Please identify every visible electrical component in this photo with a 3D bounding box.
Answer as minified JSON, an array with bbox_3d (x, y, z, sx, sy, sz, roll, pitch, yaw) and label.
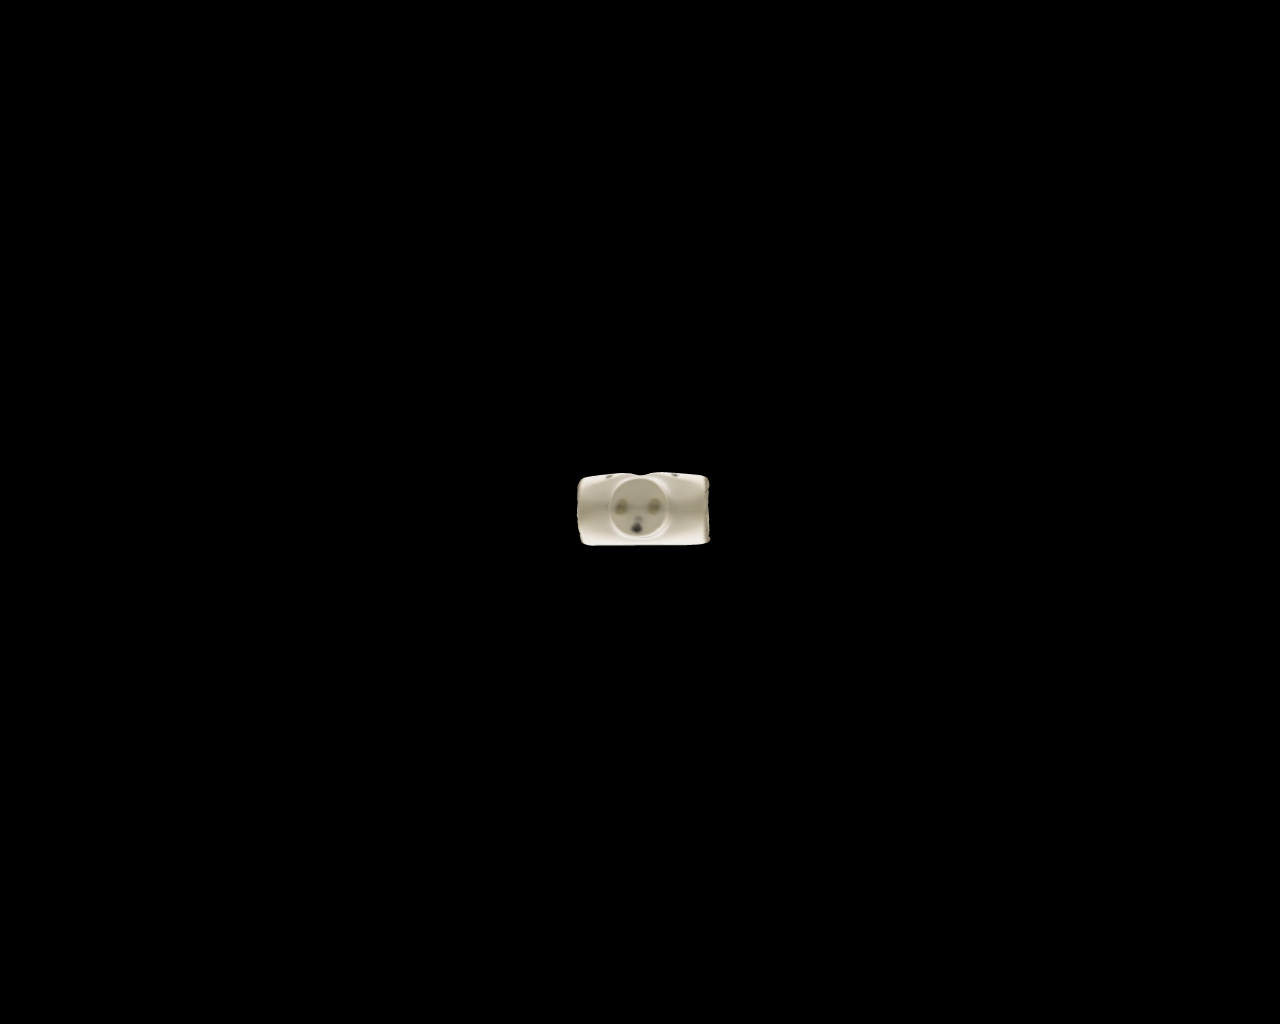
[{"bbox_3d":[0.001,-0.003,0.650,0.077,0.043,0.079,0,-3,7],"label":"electrical component"}]
